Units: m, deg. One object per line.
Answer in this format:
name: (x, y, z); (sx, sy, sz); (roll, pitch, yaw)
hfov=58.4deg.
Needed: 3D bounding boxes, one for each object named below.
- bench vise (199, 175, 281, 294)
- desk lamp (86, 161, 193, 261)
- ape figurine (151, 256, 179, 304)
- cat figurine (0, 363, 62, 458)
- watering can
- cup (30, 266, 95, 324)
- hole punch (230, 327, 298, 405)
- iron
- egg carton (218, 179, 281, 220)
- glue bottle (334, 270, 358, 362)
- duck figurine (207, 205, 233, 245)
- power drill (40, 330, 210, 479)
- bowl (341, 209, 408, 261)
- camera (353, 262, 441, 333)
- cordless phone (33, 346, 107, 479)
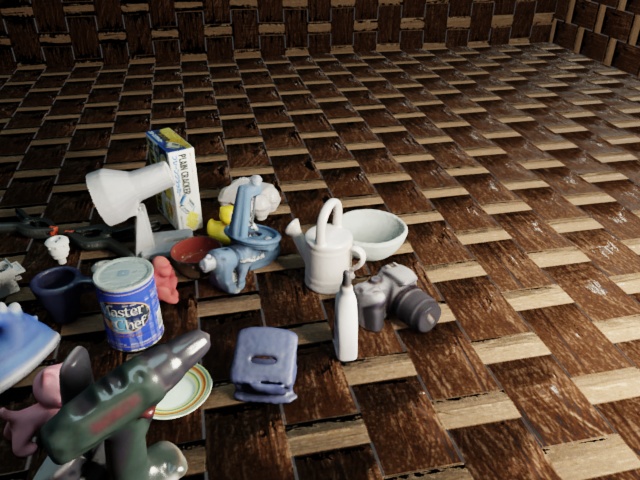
bench vise: (-0.154, -0.010, 1.171); (0.121, 0.220, 0.208); (10, 33, 16)
desk lamp: (-0.392, -0.067, 1.269); (0.203, 0.214, 0.117); (-9, 33, -15)
ape figurine: (-0.318, 0.075, 1.152); (0.076, 0.092, 0.078); (10, 33, 16)
cat figurine: (-0.414, 0.239, 0.857); (0.067, 0.118, 0.128); (26, 40, 35)
watering can: (0.010, 0.005, 1.172); (0.172, 0.194, 0.101); (4, 32, 6)
cup: (-0.478, 0.110, 1.091); (0.118, 0.095, 0.091); (-2, 31, -4)
hole punch: (-0.088, 0.205, 0.941); (0.108, 0.091, 0.101); (3, 31, 4)
iron: (-0.563, 0.174, 0.940); (0.118, 0.141, 0.259); (22, 37, 31)
egg carton: (-0.181, -0.107, 1.474); (0.150, 0.069, 0.107); (13, 34, 20)
glue bottle: (0.044, 0.125, 0.996); (0.037, 0.173, 0.078); (-4, 32, -7)
duck figurine: (-0.218, -0.042, 1.351); (0.104, 0.086, 0.077); (9, 32, 14)
power drill: (-0.239, 0.244, 0.764); (0.230, 0.208, 0.075); (-25, 39, -35)
bowl: (0.112, -0.001, 1.297); (0.167, 0.075, 0.167); (0, 31, 0)
camera: (0.150, 0.114, 1.084); (0.143, 0.101, 0.136); (-21, 37, -30)
cordless phone: (-0.344, 0.248, 0.778); (0.094, 0.185, 0.147); (3, 31, 5)
